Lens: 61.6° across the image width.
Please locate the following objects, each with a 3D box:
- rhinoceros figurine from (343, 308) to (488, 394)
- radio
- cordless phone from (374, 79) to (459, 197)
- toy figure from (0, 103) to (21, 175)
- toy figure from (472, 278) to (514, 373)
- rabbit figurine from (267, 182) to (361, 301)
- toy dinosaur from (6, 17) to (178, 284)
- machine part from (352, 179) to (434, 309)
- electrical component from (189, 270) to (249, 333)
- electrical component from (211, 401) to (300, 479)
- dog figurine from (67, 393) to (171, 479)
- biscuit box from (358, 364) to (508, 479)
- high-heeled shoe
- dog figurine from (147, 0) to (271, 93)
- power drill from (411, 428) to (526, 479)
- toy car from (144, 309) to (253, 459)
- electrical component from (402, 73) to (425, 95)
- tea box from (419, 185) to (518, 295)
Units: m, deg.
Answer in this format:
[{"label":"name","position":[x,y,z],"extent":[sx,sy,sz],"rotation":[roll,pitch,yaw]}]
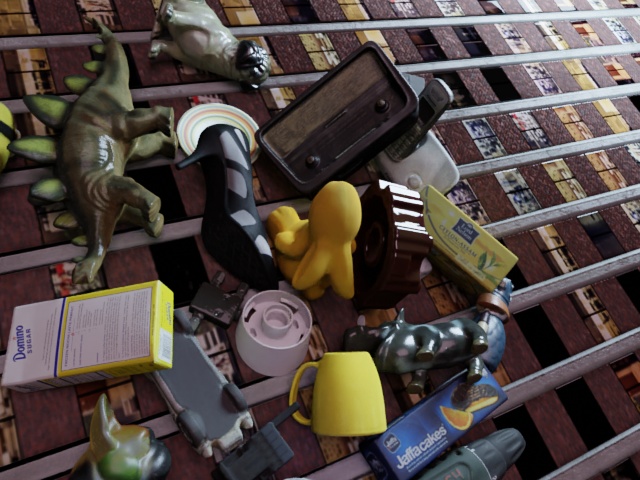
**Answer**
[{"label":"rhinoceros figurine","position":[0.126,0.135,0.703],"extent":[0.190,0.073,0.112],"rotation":[-3,34,-3]},{"label":"radio","position":[0.030,-0.171,0.809],"extent":[0.229,0.073,0.131],"rotation":[-38,78,7]},{"label":"cordless phone","position":[0.176,-0.149,0.849],"extent":[0.089,0.184,0.147],"rotation":[-20,69,-32]},{"label":"toy figure","position":[-0.436,-0.098,0.667],"extent":[0.082,0.089,0.180],"rotation":[17,55,-14]},{"label":"toy figure","position":[0.250,0.119,0.791],"extent":[0.058,0.064,0.154],"rotation":[19,57,10]},{"label":"rabbit figurine","position":[-0.001,-0.002,0.711],"extent":[0.122,0.173,0.162],"rotation":[14,54,-16]},{"label":"toy dinosaur","position":[-0.299,-0.145,0.736],"extent":[0.199,0.105,0.471],"rotation":[5,55,-12]},{"label":"machine part","position":[0.087,0.008,0.739],"extent":[0.056,0.179,0.179],"rotation":[8,59,-19]},{"label":"electrical component","position":[-0.134,0.087,0.703],"extent":[0.063,0.021,0.094],"rotation":[28,55,-3]},{"label":"electrical component","position":[-0.062,0.240,0.610],"extent":[0.119,0.074,0.048],"rotation":[-30,74,-33]},{"label":"dog figurine","position":[-0.246,0.265,0.516],"extent":[0.191,0.108,0.219],"rotation":[5,56,-13]},{"label":"biscuit box","position":[0.148,0.234,0.691],"extent":[0.203,0.059,0.063],"rotation":[-25,72,-29]},{"label":"high-heeled shoe","position":[-0.105,-0.049,0.765],"extent":[0.248,0.086,0.145],"rotation":[58,40,-5]},{"label":"dog figurine","position":[-0.177,-0.344,0.905],"extent":[0.190,0.121,0.172],"rotation":[15,60,-27]},{"label":"power drill","position":[0.193,0.351,0.628],"extent":[0.232,0.086,0.207],"rotation":[-11,69,-23]},{"label":"toy car","position":[-0.157,0.158,0.628],"extent":[0.073,0.056,0.202],"rotation":[-29,67,-31]},{"label":"electrical component","position":[0.120,-0.226,0.916],"extent":[0.134,0.115,0.058],"rotation":[11,63,-13]},{"label":"tea box","position":[0.195,0.003,0.805],"extent":[0.169,0.098,0.068],"rotation":[40,82,1]}]
